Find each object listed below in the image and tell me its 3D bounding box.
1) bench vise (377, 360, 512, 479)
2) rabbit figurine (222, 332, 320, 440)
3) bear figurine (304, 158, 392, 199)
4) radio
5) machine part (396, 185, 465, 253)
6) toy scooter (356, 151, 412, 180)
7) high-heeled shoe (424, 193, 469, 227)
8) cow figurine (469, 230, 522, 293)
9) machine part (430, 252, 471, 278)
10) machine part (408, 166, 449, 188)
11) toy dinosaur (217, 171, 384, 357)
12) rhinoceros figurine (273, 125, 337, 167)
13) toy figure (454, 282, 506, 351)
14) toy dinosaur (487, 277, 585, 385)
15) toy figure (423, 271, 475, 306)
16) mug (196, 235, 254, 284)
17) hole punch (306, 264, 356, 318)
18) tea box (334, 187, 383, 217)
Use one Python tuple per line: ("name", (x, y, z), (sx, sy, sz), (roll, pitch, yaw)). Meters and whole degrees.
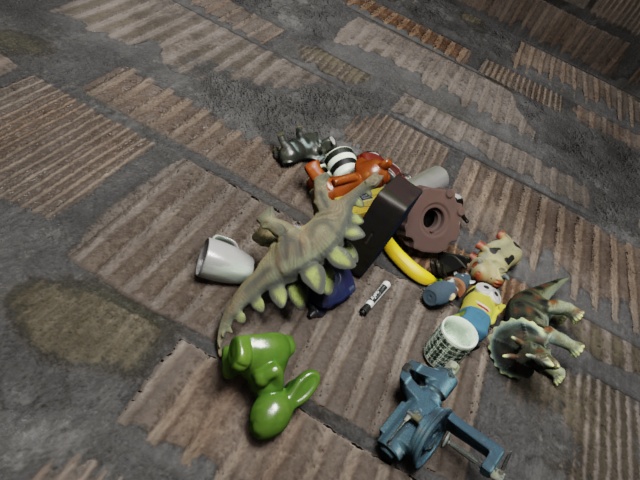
("bench vise", (0.229, 0.330, 0.957), (0.241, 0.128, 0.223), (30, 48, 32))
("rabbit figurine", (-0.089, 0.256, 0.934), (0.159, 0.121, 0.170), (3, 65, -31))
("bear figurine", (0.075, -0.163, 1.349), (0.196, 0.120, 0.132), (-32, 71, -6))
("radio", (0.134, -0.032, 1.207), (0.073, 0.229, 0.131), (37, 40, 7))
("machine part", (0.271, -0.051, 1.324), (0.179, 0.179, 0.056), (3, 8, -21))
("toy scooter", (0.171, -0.165, 1.468), (0.184, 0.075, 0.135), (30, 42, -1))
("high-heeled shoe", (0.293, -0.089, 1.448), (0.249, 0.086, 0.145), (-1, 41, -26))
("cow figurine", (0.447, 0.060, 1.366), (0.195, 0.085, 0.127), (-22, 53, -39))
("machine part", (0.313, 0.056, 1.312), (0.084, 0.039, 0.139), (18, 21, 30))
("machine part", (0.275, -0.141, 1.443), (0.079, 0.079, 0.243), (42, 43, 18))
("toy dinosaur", (-0.044, 0.025, 1.049), (0.471, 0.105, 0.199), (-39, 76, -10))
("rhinoceros figurine", (-0.037, -0.252, 1.459), (0.190, 0.073, 0.112), (-22, 58, -38))
("toy figure", (0.347, 0.170, 1.212), (0.082, 0.089, 0.180), (48, 51, -16))
("toy dinosaur", (0.494, 0.187, 1.242), (0.192, 0.131, 0.405), (27, 37, 2))
("toy figure", (0.303, 0.114, 1.264), (0.154, 0.057, 0.064), (-15, 61, -40))
("mug", (-0.191, 0.042, 1.106), (0.107, 0.080, 0.110), (21, 36, -20))
("hole punch", (0.012, 0.085, 1.143), (0.142, 0.092, 0.116), (-25, 65, -44))
("tea box", (0.103, -0.063, 1.320), (0.169, 0.098, 0.068), (-16, 55, -33))
